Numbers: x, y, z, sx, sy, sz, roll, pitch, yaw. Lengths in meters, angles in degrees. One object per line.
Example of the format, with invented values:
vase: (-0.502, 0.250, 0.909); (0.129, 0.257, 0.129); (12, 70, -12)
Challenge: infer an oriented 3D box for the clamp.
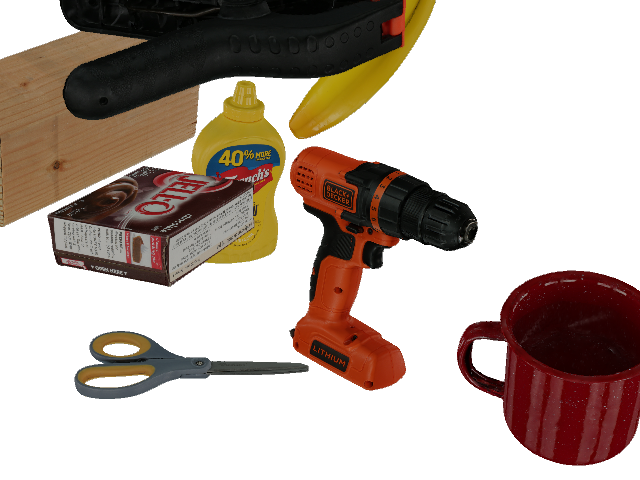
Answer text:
clamp: (-0.042, -0.093, 0.496); (0.171, 0.039, 0.120); (-4, 40, -1)

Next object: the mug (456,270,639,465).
mug: (0.139, 0.077, 0.635); (0.117, 0.081, 0.093); (6, 40, 11)

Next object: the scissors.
scissors: (-0.120, 0.104, 0.957); (0.201, 0.016, 0.096); (-7, 32, -18)

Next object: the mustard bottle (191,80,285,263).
mustard bottle: (-0.085, -0.071, 1.096); (0.096, 0.192, 0.058); (-4, 30, -22)

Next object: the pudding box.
pudding box: (-0.107, -0.012, 0.698); (0.090, 0.039, 0.113); (9, 26, 23)

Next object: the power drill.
power drill: (0.044, 0.027, 0.899); (0.057, 0.188, 0.185); (-15, 30, -43)

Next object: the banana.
banana: (0.041, -0.149, 0.755); (0.070, 0.197, 0.037); (-6, -40, 44)

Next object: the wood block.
wood block: (-0.204, -0.105, 0.882); (0.090, 0.091, 0.205); (33, 43, 26)
